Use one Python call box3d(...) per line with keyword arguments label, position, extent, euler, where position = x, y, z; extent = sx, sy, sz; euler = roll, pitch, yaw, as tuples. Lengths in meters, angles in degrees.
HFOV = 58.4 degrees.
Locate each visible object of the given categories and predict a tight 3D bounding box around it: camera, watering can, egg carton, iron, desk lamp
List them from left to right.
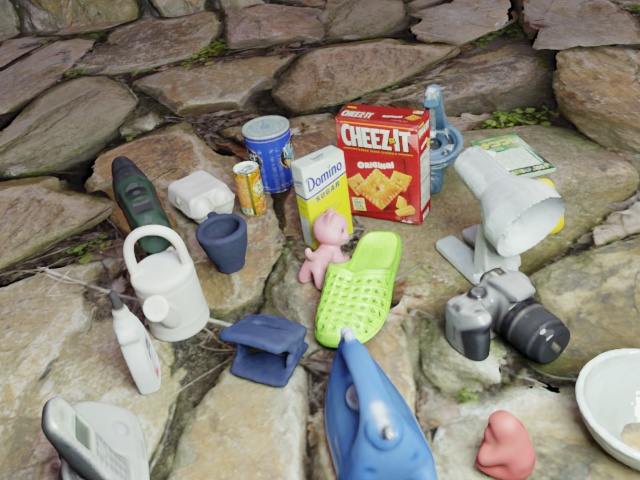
box3d(label="watering can", position=(-0.242, 0.064, 0.901), extent=(0.101, 0.194, 0.172), euler=(-24, 39, -19))
box3d(label="egg carton", position=(-0.255, -0.090, 1.215), extent=(0.107, 0.069, 0.149), euler=(-32, 42, -28))
box3d(label="iron", position=(0.055, 0.191, 0.715), extent=(0.119, 0.142, 0.257), euler=(-14, 37, -7))
box3d(label="desk lamp", position=(0.273, -0.031, 0.909), extent=(0.118, 0.214, 0.202), euler=(-21, 38, -16))
box3d(label="camera", position=(0.270, 0.113, 0.812), extent=(0.143, 0.101, 0.136), euler=(-24, 39, -20))

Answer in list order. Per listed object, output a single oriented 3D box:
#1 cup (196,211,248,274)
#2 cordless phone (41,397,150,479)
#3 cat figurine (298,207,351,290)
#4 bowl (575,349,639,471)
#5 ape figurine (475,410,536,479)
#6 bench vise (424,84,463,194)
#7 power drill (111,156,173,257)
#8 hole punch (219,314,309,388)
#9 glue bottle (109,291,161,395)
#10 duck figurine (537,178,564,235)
box3d(label="cup", position=(-0.176, 0.007, 1.048), extent=(0.092, 0.095, 0.117), euler=(-22, 38, -17))
box3d(label="cordless phone", position=(-0.278, 0.231, 0.691), extent=(0.094, 0.185, 0.147), euler=(-20, 38, -14))
box3d(label="cat figurine", position=(0.009, 0.004, 0.996), extent=(0.067, 0.118, 0.128), euler=(15, 42, 28))
box3d(label="bowl", position=(0.387, 0.213, 0.676), extent=(0.167, 0.075, 0.167), euler=(-5, 36, 4))
box3d(label="ape figurine", position=(0.215, 0.233, 0.668), extent=(0.078, 0.092, 0.076), euler=(-25, 39, -21))
box3d(label="bench vise", position=(0.225, -0.232, 1.185), extent=(0.121, 0.220, 0.207), euler=(-7, 36, 2))
box3d(label="power drill", position=(-0.303, -0.018, 1.011), extent=(0.076, 0.209, 0.228), euler=(-23, 39, -19))
box3d(label="hole punch", position=(-0.081, 0.146, 0.845), extent=(0.108, 0.091, 0.101), euler=(9, 40, 22))
box3d(label="glue bottle", position=(-0.269, 0.140, 0.821), extent=(0.037, 0.173, 0.078), euler=(-18, 37, -12))
box3d(label="duck figurine", position=(0.404, -0.068, 1.041), extent=(0.077, 0.086, 0.104), euler=(-10, 36, -1))
